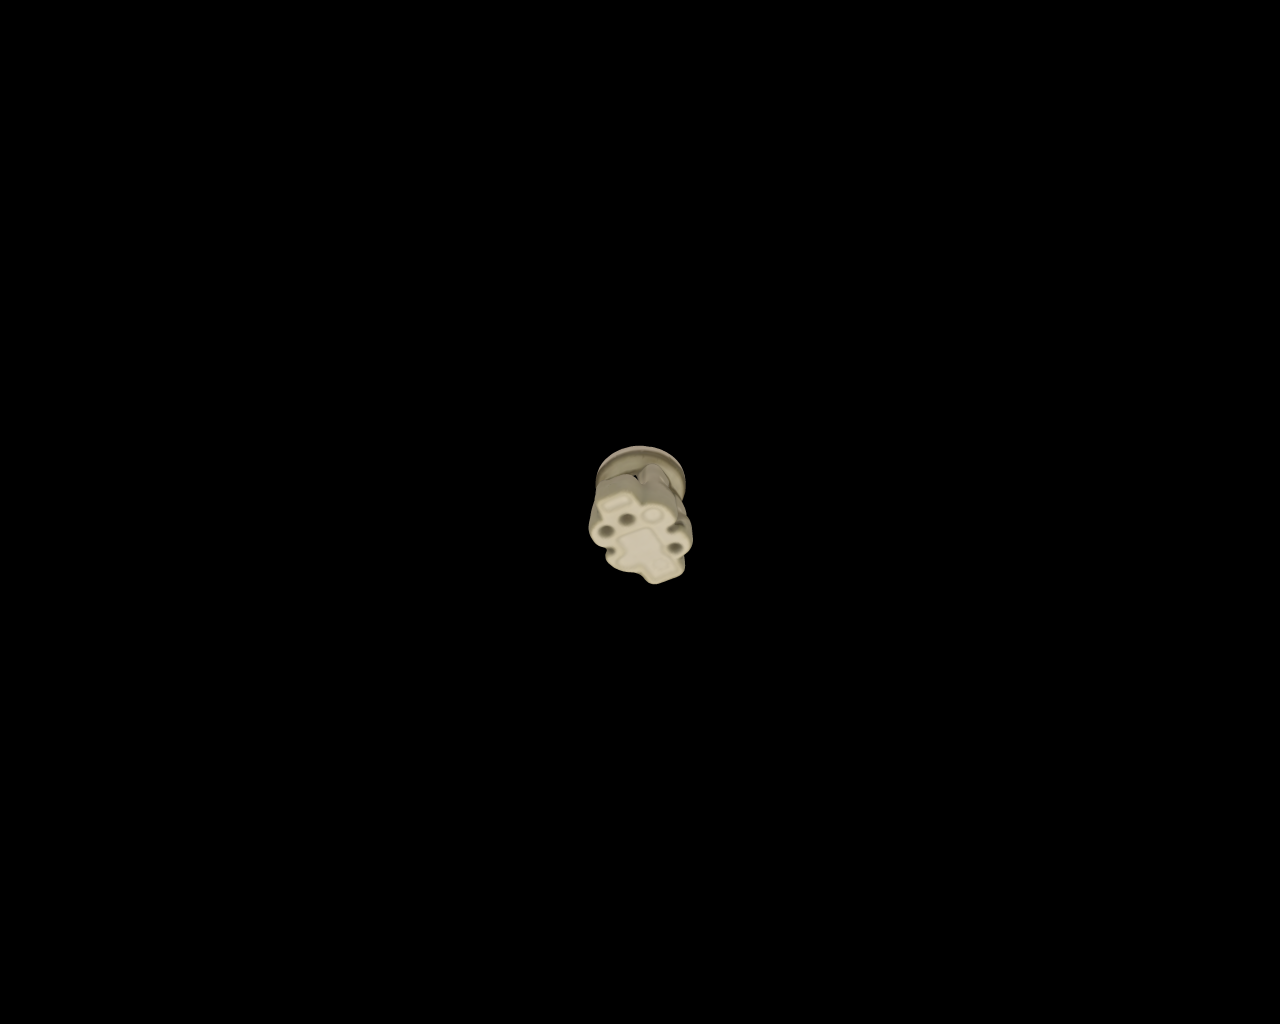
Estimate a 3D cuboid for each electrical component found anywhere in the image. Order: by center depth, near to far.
[{"bbox_3d":[0.001,-0.003,0.650,0.058,0.057,0.078,-20,-50,17],"label":"electrical component"}]
